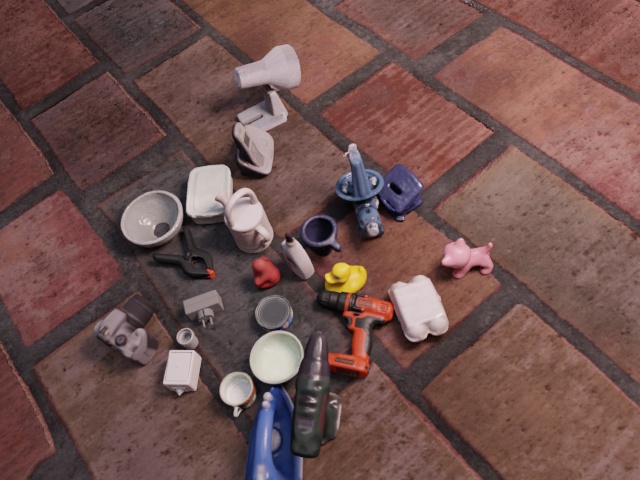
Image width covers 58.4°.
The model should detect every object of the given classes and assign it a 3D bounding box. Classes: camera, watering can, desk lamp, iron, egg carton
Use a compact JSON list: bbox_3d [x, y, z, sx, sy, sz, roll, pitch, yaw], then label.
[{"bbox_3d":[-0.444,0.201,1.352,0.142,0.101,0.137,25,67,22],"label":"camera"},{"bbox_3d":[-0.190,-0.058,1.408,0.172,0.194,0.101,16,64,18],"label":"watering can"},{"bbox_3d":[-0.148,-0.423,1.604,0.203,0.214,0.117,-29,59,-8],"label":"desk lamp"},{"bbox_3d":[-0.103,0.399,1.156,0.118,0.142,0.258,-5,59,7],"label":"iron"},{"bbox_3d":[0.222,0.154,1.289,0.107,0.069,0.150,-19,59,-2],"label":"egg carton"}]

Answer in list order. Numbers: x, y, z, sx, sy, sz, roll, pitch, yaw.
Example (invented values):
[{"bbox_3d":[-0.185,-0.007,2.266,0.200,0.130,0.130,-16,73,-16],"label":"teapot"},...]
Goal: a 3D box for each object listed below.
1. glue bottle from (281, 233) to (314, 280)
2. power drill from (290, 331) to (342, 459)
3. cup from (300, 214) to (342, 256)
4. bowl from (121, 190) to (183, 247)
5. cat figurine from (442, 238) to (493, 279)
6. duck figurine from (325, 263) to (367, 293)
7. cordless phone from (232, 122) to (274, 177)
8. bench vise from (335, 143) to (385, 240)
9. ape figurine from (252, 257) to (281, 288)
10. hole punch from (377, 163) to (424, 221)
[{"bbox_3d":[-0.060,0.029,1.348,0.078,0.173,0.037,37,72,26],"label":"glue bottle"},{"bbox_3d":[-0.007,0.323,1.146,0.075,0.209,0.229,2,60,11],"label":"power drill"},{"bbox_3d":[0.013,0.005,1.396,0.117,0.095,0.092,38,72,26],"label":"cup"},{"bbox_3d":[-0.431,-0.043,1.509,0.167,0.075,0.167,-4,59,7],"label":"bowl"},{"bbox_3d":[0.335,0.034,1.313,0.127,0.118,0.067,-12,59,2],"label":"cat figurine"},{"bbox_3d":[0.058,0.084,1.348,0.104,0.086,0.077,-21,59,-3],"label":"duck figurine"},{"bbox_3d":[-0.187,-0.270,1.538,0.094,0.185,0.147,-4,59,7],"label":"cordless phone"},{"bbox_3d":[0.112,-0.119,1.379,0.121,0.220,0.207,-30,60,-8],"label":"bench vise"},{"bbox_3d":[-0.138,0.074,1.382,0.076,0.092,0.078,19,64,19],"label":"ape figurine"},{"bbox_3d":[0.199,-0.120,1.442,0.101,0.091,0.108,-36,61,-12],"label":"hole punch"}]
